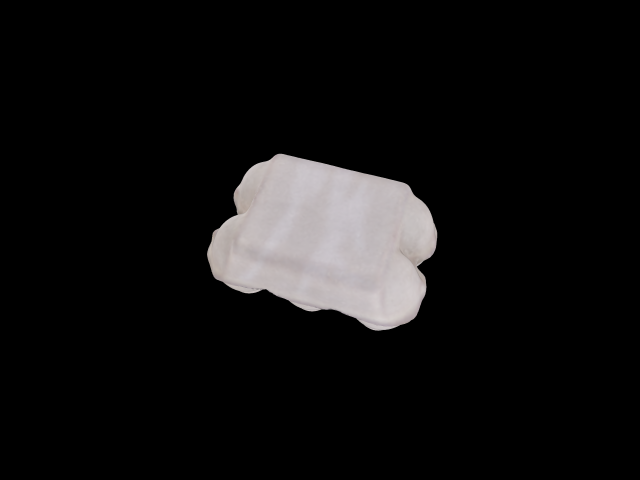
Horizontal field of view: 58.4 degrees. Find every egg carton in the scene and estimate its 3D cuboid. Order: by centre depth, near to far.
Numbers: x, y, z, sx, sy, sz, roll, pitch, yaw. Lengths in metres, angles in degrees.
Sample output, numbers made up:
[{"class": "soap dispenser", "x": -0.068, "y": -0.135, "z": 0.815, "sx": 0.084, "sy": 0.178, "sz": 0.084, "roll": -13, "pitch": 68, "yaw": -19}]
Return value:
[{"class": "egg carton", "x": 0.004, "y": 0.001, "z": 0.400, "sx": 0.150, "sy": 0.069, "sz": 0.107, "roll": 14, "pitch": 58, "yaw": 9}]
